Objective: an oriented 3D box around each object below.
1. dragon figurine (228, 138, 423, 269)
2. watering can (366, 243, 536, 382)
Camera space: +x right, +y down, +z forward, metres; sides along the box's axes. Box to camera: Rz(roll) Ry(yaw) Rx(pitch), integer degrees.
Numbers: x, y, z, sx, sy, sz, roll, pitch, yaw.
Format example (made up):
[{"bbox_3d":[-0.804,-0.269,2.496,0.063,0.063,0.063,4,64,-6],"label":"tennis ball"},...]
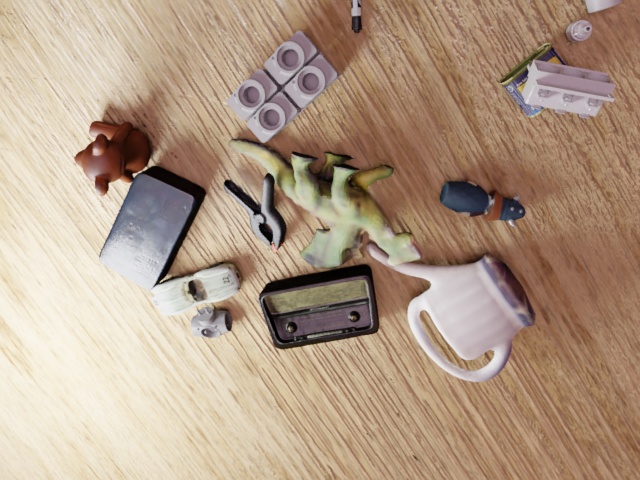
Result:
[{"bbox_3d":[0.003,-0.050,0.986,0.412,0.124,0.239,15,114,20],"label":"dragon figurine"},{"bbox_3d":[0.260,0.105,0.990,0.223,0.104,0.348,-35,88,14],"label":"watering can"}]
